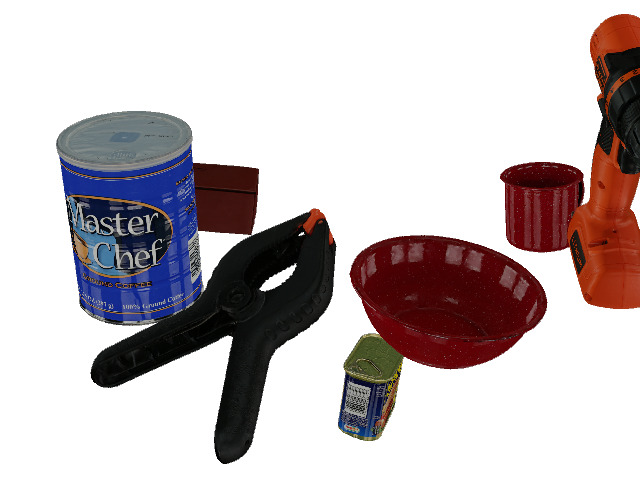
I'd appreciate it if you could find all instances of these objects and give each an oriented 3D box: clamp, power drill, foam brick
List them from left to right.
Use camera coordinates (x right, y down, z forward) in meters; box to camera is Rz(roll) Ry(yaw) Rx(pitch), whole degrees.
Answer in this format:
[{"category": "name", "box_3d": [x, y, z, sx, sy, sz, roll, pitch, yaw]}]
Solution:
[{"category": "foam brick", "box_3d": [-0.103, -0.043, 1.082, 0.078, 0.051, 0.053, 5, 31, 1]}, {"category": "clamp", "box_3d": [-0.042, 0.053, 0.634, 0.120, 0.171, 0.039, 36, -20, 33]}, {"category": "power drill", "box_3d": [0.221, -0.045, 0.760, 0.057, 0.188, 0.184, 2, 36, 4]}]

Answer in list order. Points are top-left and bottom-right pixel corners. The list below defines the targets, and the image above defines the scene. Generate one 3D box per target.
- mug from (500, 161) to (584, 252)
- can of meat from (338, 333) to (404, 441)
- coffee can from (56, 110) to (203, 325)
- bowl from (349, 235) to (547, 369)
[{"category": "mug", "box_3d": [0.264, -0.041, 1.236, 0.117, 0.081, 0.093, -22, 28, -36]}, {"category": "can of meat", "box_3d": [0.058, 0.168, 1.223, 0.057, 0.084, 0.102, 14, 24, 14]}, {"category": "coffee can", "box_3d": [-0.148, -0.019, 0.844, 0.103, 0.140, 0.103, -1, 28, 0]}, {"category": "bowl", "box_3d": [0.101, 0.058, 0.879, 0.162, 0.055, 0.162, 5, 28, -3]}]
